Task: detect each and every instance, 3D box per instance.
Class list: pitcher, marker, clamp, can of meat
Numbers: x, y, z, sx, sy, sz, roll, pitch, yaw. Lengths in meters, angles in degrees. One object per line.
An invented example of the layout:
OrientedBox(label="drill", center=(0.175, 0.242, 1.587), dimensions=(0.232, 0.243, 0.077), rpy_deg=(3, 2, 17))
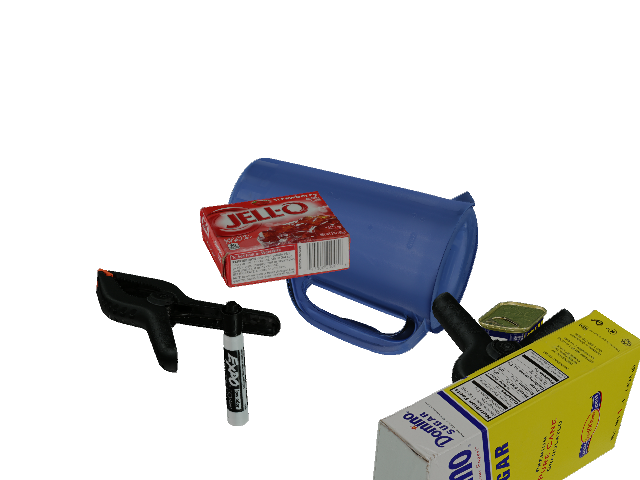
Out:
OrientedBox(label="pitcher", center=(0.026, 0.005, 1.073), dimensions=(0.243, 0.145, 0.149), rpy_deg=(17, 23, 21))
OrientedBox(label="marker", center=(-0.074, 0.106, 0.918), dimensions=(0.020, 0.121, 0.020), rpy_deg=(-1, 28, 0))
OrientedBox(label="clamp", center=(-0.169, 0.078, 1.122), dimensions=(0.210, 0.036, 0.164), rpy_deg=(19, 21, 28))
OrientedBox(label="can of meat", center=(0.213, 0.122, 1.191), dimensions=(0.058, 0.084, 0.101), rpy_deg=(8, 14, 26))
OrientedBox(label="clamp", center=(0.156, 0.096, 0.856), dimensions=(0.120, 0.039, 0.171), rpy_deg=(-2, 32, 1))

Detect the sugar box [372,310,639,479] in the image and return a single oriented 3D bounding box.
OrientedBox(label="sugar box", center=(0.110, 0.115, 0.624), dimensions=(0.175, 0.093, 0.048), rpy_deg=(-24, 42, -33))

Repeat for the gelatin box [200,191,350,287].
OrientedBox(label="gelatin box", center=(-0.032, -0.003, 0.735), dimensions=(0.089, 0.030, 0.073), rpy_deg=(-8, 29, -15))
